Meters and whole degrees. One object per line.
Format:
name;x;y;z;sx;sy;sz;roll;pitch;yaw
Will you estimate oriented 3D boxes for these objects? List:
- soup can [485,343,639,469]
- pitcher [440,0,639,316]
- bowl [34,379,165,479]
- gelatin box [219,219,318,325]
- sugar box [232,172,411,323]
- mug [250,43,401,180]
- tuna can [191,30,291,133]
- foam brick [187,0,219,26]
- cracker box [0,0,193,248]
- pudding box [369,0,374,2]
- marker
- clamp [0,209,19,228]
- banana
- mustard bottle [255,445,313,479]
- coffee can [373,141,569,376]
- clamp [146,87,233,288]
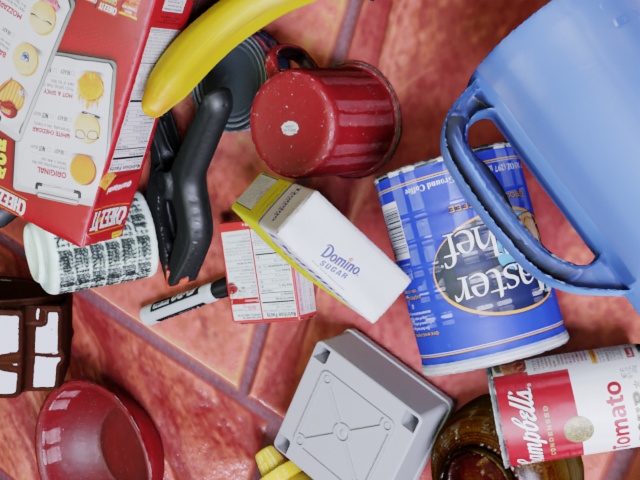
soup can;0.166;0.109;0.702;0.102;0.068;0.068;-11;90;9
pitcher;0.197;-0.031;0.641;0.149;0.144;0.243;-40;76;38
bowl;-0.200;0.206;1.016;0.162;0.055;0.162;6;100;36
gelatin box;-0.043;0.025;0.890;0.073;0.030;0.089;-6;93;36
sugar box;-0.005;0.001;0.767;0.093;0.176;0.048;43;88;-15
mug;-0.004;-0.100;0.811;0.093;0.081;0.117;-34;77;35
tuna can;-0.065;-0.132;0.881;0.086;0.033;0.086;6;100;36
foam brick;-0.093;-0.214;0.867;0.051;0.052;0.078;50;137;18
cracker box;-0.209;-0.125;0.859;0.164;0.072;0.214;25;106;18
pudding box;0.023;-0.244;0.786;0.113;0.039;0.090;46;107;20
marker;-0.115;0.054;0.954;0.121;0.020;0.020;-20;85;37
clamp;-0.219;-0.067;0.977;0.039;0.120;0.171;43;95;19
banana;-0.062;-0.165;0.820;0.037;0.197;0.070;59;173;-34
mustard bottle;0.003;0.254;0.872;0.096;0.058;0.192;-44;71;32
coffee can;0.103;0.013;0.735;0.103;0.102;0.140;-17;87;37
clamp;-0.126;-0.061;0.917;0.165;0.036;0.210;42;135;45
